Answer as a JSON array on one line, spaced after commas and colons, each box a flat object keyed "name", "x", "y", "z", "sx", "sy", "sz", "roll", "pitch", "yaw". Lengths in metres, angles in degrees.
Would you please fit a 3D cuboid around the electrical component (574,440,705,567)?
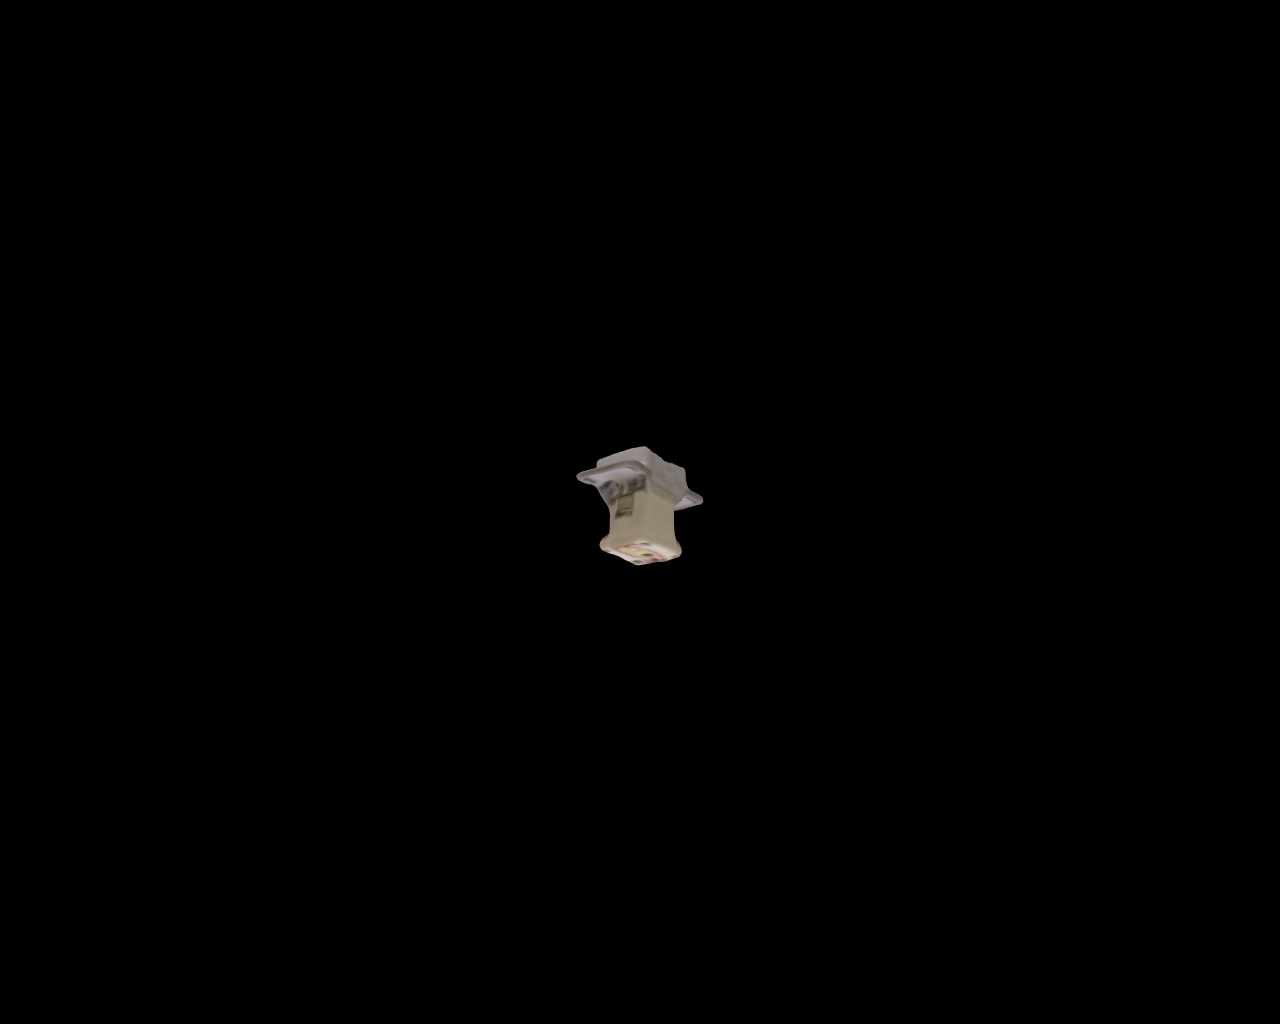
[{"name": "electrical component", "x": 0.001, "y": -0.003, "z": 0.650, "sx": 0.042, "sy": 0.064, "sz": 0.081, "roll": -14, "pitch": -24, "yaw": 33}]
